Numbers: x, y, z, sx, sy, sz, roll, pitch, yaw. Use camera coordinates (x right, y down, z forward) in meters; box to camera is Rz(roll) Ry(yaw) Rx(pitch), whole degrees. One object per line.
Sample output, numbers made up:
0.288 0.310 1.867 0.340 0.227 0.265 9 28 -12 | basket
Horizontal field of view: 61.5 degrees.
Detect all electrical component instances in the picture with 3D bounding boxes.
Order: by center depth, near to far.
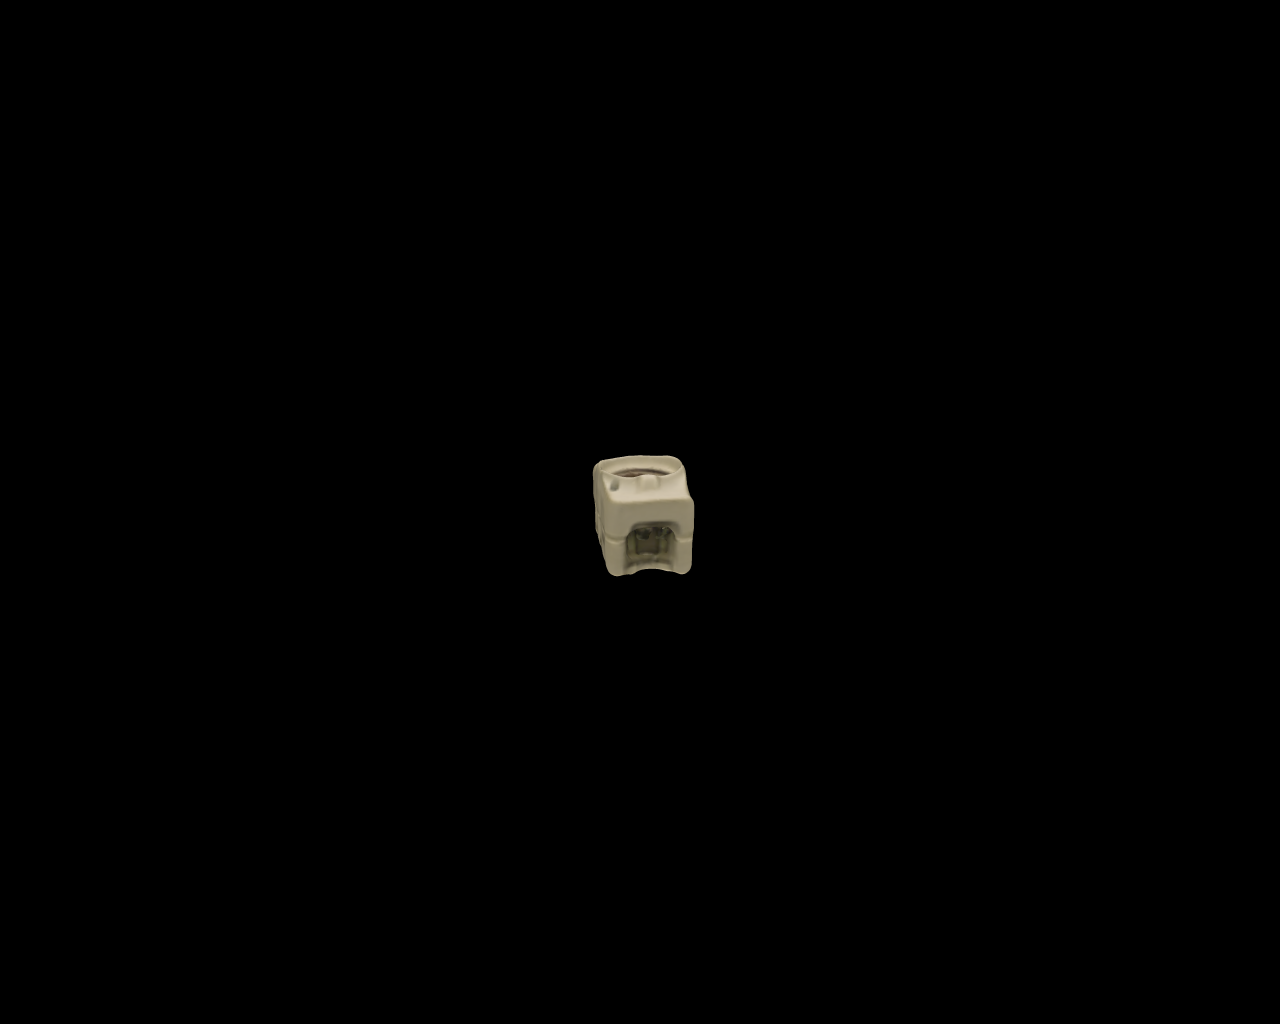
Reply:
0.001 -0.003 0.650 0.050 0.055 0.089 -2 18 -7 | electrical component
